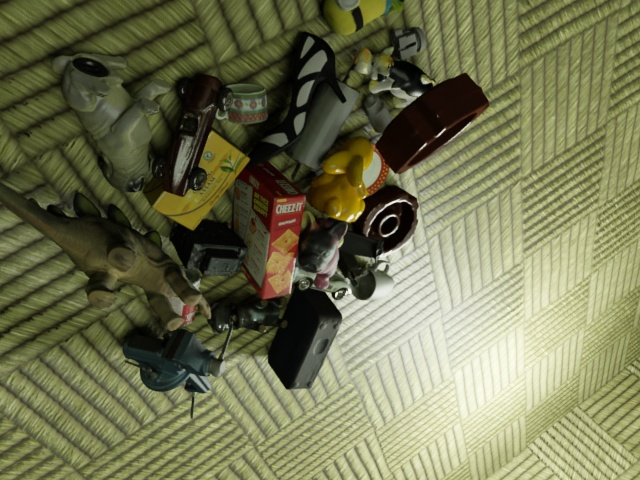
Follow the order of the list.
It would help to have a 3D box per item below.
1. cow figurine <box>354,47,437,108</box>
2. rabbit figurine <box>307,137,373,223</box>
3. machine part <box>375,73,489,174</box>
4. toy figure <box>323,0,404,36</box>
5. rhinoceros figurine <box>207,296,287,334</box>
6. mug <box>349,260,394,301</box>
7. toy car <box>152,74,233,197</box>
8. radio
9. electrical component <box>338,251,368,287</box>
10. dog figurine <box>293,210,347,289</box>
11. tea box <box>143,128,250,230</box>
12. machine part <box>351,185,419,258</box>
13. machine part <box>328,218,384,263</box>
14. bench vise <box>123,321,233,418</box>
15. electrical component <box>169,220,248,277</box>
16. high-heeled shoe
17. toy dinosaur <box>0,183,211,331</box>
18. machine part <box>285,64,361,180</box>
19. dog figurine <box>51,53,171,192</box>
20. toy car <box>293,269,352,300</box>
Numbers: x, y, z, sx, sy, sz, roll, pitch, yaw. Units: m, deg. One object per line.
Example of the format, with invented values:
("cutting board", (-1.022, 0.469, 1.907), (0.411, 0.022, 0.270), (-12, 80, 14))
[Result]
("cow figurine", (0.145, -0.315, 1.030), (0.167, 0.098, 0.068), (18, 81, -42))
("rabbit figurine", (0.046, -0.130, 1.066), (0.173, 0.122, 0.162), (-62, 170, 3))
("machine part", (0.223, -0.232, 1.083), (0.201, 0.087, 0.201), (-34, 174, -26))
("toy figure", (0.090, -0.422, 0.940), (0.180, 0.082, 0.089), (-29, 130, -18))
("rhinoceros figurine", (-0.154, 0.160, 1.161), (0.190, 0.112, 0.073), (1, 88, -51))
("mug", (0.140, 0.098, 1.340), (0.107, 0.081, 0.109), (8, 108, -51))
("toy car", (-0.209, -0.171, 0.867), (0.053, 0.089, 0.202), (24, 86, -79))
("radio", (-0.038, 0.232, 1.266), (0.073, 0.131, 0.229), (5, 116, -35))
("electrical component", (0.074, 0.050, 1.247), (0.045, 0.102, 0.078), (-22, 154, -16))
("dog figurine", (-0.002, -0.003, 1.062), (0.108, 0.191, 0.219), (19, 146, 0))
("tea box", (-0.218, -0.114, 0.949), (0.169, 0.068, 0.098), (-51, 134, 7))
("machine part", (0.153, -0.043, 1.261), (0.179, 0.056, 0.179), (-19, 130, -24))
("machine part", (0.074, 0.002, 1.195), (0.039, 0.139, 0.084), (-53, 162, -61))
("bench vise", (-0.274, 0.259, 1.096), (0.224, 0.129, 0.240), (-2, 140, 11))
("electrical component", (-0.204, 0.014, 1.001), (0.115, 0.134, 0.058), (3, 119, -38))
("high-heeled shoe", (-0.068, -0.247, 0.954), (0.249, 0.086, 0.145), (-36, 95, 4))
("toy dinosaur", (-0.340, 0.018, 0.864), (0.105, 0.199, 0.470), (-46, 134, 2))
("machine part", (0.004, -0.223, 1.021), (0.079, 0.079, 0.243), (17, 108, -41))
("dog figurine", (-0.333, -0.171, 0.823), (0.172, 0.121, 0.190), (30, 124, -8))
("toy car", (-0.006, 0.086, 1.227), (0.201, 0.074, 0.056), (19, 109, -41))
